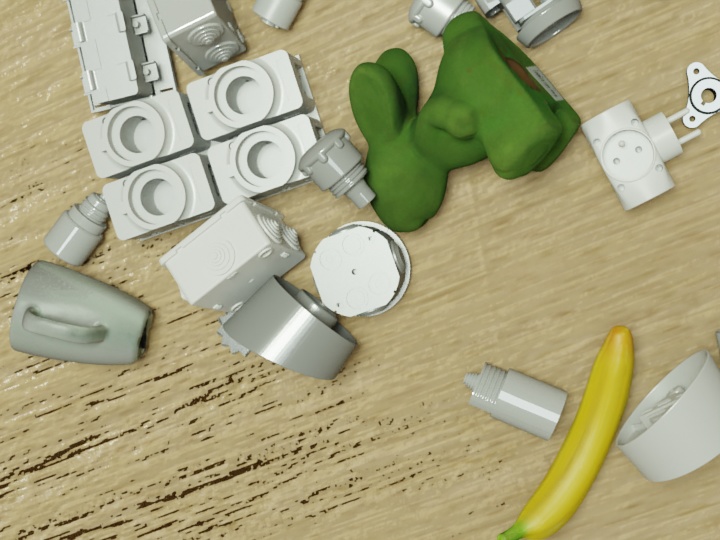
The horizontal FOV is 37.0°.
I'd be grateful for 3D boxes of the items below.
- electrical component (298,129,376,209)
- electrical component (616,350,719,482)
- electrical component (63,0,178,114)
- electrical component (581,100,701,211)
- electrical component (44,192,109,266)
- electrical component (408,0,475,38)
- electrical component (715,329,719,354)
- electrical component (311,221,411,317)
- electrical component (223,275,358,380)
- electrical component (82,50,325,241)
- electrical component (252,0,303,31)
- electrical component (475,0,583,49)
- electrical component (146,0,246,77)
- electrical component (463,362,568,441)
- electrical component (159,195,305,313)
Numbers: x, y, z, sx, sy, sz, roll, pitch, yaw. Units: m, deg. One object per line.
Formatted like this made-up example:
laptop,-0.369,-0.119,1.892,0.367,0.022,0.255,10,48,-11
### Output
electrical component,-0.014,-0.076,0.841,0.048,0.048,0.062,-40,99,10
electrical component,0.244,0.114,0.830,0.099,0.099,0.064,-35,93,10
electrical component,-0.208,-0.201,0.906,0.079,0.063,0.121,-11,94,11
electrical component,0.227,-0.098,0.845,0.079,0.044,0.077,-28,88,14
electrical component,-0.241,-0.039,0.935,0.040,0.040,0.078,40,99,6
electrical component,0.074,-0.205,0.868,0.062,0.048,0.048,36,99,-2
electrical component,0.327,0.077,0.839,0.079,0.043,0.077,-14,91,10
electrical component,0.000,0.000,0.889,0.080,0.051,0.080,1,93,10
electrical component,-0.054,0.051,0.879,0.099,0.099,0.064,40,93,6
electrical component,-0.127,-0.102,0.901,0.186,0.060,0.105,-18,90,11
electrical component,-0.061,-0.233,0.892,0.044,0.044,0.065,33,103,7
electrical component,0.139,-0.213,0.849,0.078,0.058,0.057,-33,85,10
electrical component,-0.138,-0.218,0.876,0.048,0.100,0.099,-24,78,7
electrical component,0.123,0.103,0.877,0.081,0.043,0.043,22,97,8
electrical component,-0.102,-0.009,0.884,0.100,0.100,0.048,-37,74,10
